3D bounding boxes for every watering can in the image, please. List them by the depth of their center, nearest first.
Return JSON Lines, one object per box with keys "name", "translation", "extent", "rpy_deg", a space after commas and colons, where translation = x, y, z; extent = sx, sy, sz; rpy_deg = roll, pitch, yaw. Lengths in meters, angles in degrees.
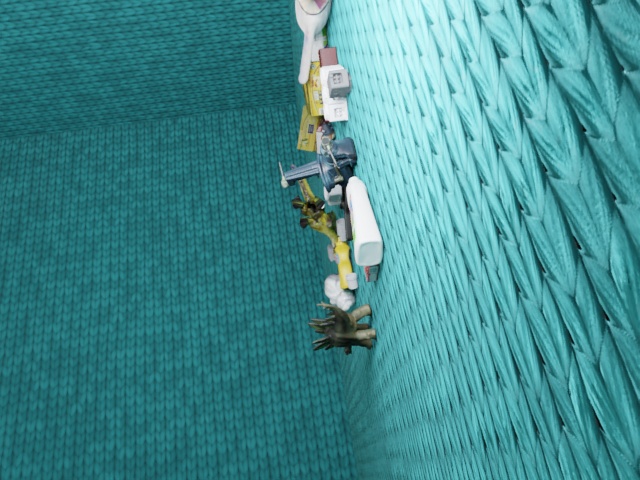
{"name": "watering can", "translation": [-0.024, -0.651, 1.507], "extent": [0.223, 0.104, 0.349], "rpy_deg": [123, 153, -85]}

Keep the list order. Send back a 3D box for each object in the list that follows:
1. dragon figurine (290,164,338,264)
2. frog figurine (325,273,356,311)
{"name": "dragon figurine", "translation": [0.006, -0.102, 2.020], "extent": [0.240, 0.121, 0.418], "rpy_deg": [34, -147, -59]}
{"name": "frog figurine", "translation": [0.074, 0.209, 1.978], "extent": [0.163, 0.122, 0.134], "rpy_deg": [-86, 13, -45]}
